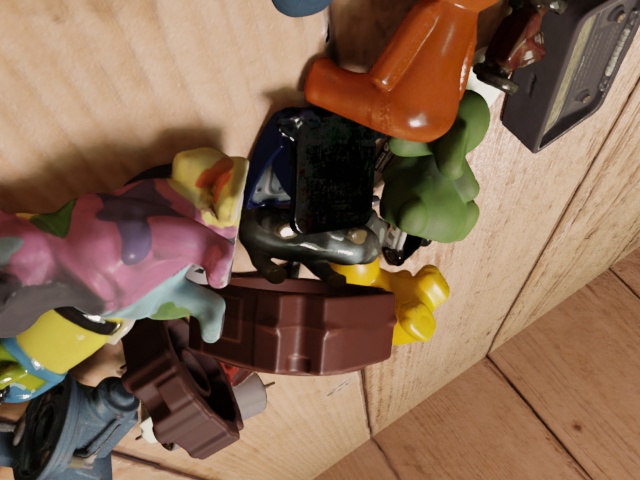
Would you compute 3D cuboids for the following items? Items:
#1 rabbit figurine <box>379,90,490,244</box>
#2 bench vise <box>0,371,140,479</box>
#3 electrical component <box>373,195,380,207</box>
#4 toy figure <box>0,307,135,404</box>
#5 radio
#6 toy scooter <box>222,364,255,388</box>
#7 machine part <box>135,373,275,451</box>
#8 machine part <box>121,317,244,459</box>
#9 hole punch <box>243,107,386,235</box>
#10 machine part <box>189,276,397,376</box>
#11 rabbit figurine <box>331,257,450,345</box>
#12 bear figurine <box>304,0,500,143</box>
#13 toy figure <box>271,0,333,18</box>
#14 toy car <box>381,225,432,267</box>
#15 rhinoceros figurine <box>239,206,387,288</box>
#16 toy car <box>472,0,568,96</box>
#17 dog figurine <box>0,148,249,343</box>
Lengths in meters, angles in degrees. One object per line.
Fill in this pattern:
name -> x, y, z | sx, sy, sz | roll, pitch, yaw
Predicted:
rabbit figurine -> 0.128, -0.092, 0.605 | 0.159, 0.121, 0.170 | -2, 114, -63
bench vise -> -0.320, 0.215, 0.570 | 0.223, 0.129, 0.240 | -39, 134, 24
electrical component -> 0.034, -0.030, 0.699 | 0.094, 0.021, 0.063 | -17, 147, -33
toy figure -> -0.247, 0.085, 0.484 | 0.180, 0.082, 0.089 | -32, 153, -5
radio -> 0.313, -0.225, 0.666 | 0.131, 0.073, 0.229 | -32, 153, -10
toy scooter -> -0.134, 0.161, 0.741 | 0.184, 0.075, 0.135 | -36, 154, -10
machine part -> -0.173, 0.268, 0.857 | 0.243, 0.079, 0.079 | -10, 142, -41
machine part -> -0.153, 0.155, 0.601 | 0.056, 0.179, 0.179 | -32, 153, -2
hole punch -> -0.009, -0.073, 0.531 | 0.142, 0.092, 0.115 | -6, 109, -40
machine part -> -0.032, 0.091, 0.614 | 0.201, 0.201, 0.087 | 2, 92, -52
rabbit figurine -> 0.080, 0.062, 0.782 | 0.162, 0.173, 0.122 | -18, -147, 53
bear figurine -> 0.084, -0.186, 0.445 | 0.120, 0.132, 0.195 | -12, 125, -43
toy figure -> -0.019, -0.210, 0.317 | 0.058, 0.064, 0.154 | 2, 145, 7
toy car -> 0.133, -0.029, 0.782 | 0.073, 0.056, 0.201 | -34, 155, -21
rhinoceros figurine -> -0.001, -0.002, 0.609 | 0.190, 0.112, 0.073 | 1, 113, -32
toy car -> 0.189, -0.187, 0.514 | 0.089, 0.053, 0.202 | -61, 179, 22
dog figurine -> -0.173, -0.007, 0.417 | 0.219, 0.192, 0.108 | 11, 139, -11
